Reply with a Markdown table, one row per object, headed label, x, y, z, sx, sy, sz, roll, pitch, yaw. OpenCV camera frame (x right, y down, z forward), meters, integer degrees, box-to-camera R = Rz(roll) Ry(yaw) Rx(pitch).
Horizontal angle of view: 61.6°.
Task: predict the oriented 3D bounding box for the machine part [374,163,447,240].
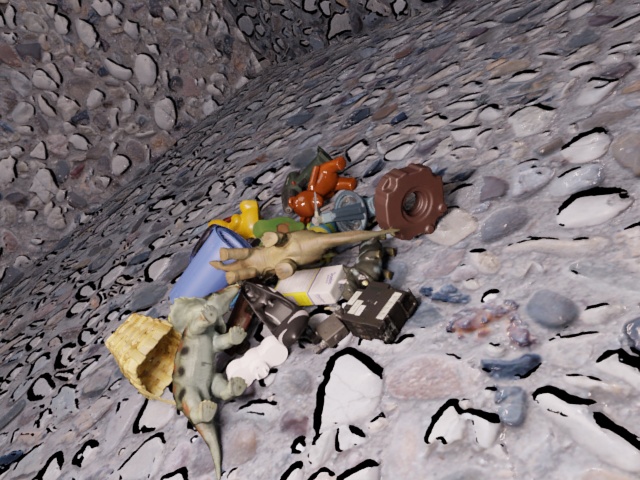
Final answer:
| label | x | y | z | sx | sy | sz | roll | pitch | yaw |
| --- | --- | --- | --- | --- | --- | --- | --- | --- | --- |
| machine part | 0.206 | -0.085 | 1.218 | 0.179 | 0.179 | 0.056 | -38 | 30 | -10 |

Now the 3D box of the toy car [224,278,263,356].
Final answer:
| label | x | y | z | sx | sy | sz | roll | pitch | yaw |
| --- | --- | --- | --- | --- | --- | --- | --- | --- | --- |
| toy car | -0.179 | 0.175 | 1.264 | 0.053 | 0.089 | 0.202 | -9 | 45 | 30 |

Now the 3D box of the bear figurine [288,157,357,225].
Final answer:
| label | x | y | z | sx | sy | sz | roll | pitch | yaw |
| --- | --- | --- | --- | --- | --- | --- | --- | --- | --- |
| bear figurine | 0.003 | -0.141 | 1.574 | 0.132 | 0.120 | 0.196 | -2 | 42 | 38 |

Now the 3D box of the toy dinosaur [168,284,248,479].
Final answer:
| label | x | y | z | sx | sy | sz | roll | pitch | yaw |
| --- | --- | --- | --- | --- | --- | --- | --- | --- | --- |
| toy dinosaur | -0.246 | 0.265 | 1.099 | 0.192 | 0.131 | 0.405 | -25 | 53 | 47 |

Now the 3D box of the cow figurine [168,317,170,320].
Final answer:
| label | x | y | z | sx | sy | sz | roll | pitch | yaw |
| --- | --- | --- | --- | --- | --- | --- | --- | --- | --- |
| cow figurine | -0.306 | 0.215 | 1.363 | 0.167 | 0.098 | 0.068 | -9 | 75 | 40 |

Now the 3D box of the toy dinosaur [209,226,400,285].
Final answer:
| label | x | y | z | sx | sy | sz | roll | pitch | yaw |
| --- | --- | --- | --- | --- | --- | --- | --- | --- | --- |
| toy dinosaur | -0.058 | 0.024 | 1.216 | 0.472 | 0.105 | 0.198 | -9 | 2 | 30 |

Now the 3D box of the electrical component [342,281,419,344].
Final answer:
| label | x | y | z | sx | sy | sz | roll | pitch | yaw |
| --- | --- | --- | --- | --- | --- | --- | --- | --- | --- |
| electrical component | 0.112 | 0.142 | 1.078 | 0.134 | 0.058 | 0.115 | 7 | 45 | 50 |

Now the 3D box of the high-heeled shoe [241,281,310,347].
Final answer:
| label | x | y | z | sx | sy | sz | roll | pitch | yaw |
| --- | --- | --- | --- | --- | --- | --- | --- | --- | --- |
| high-heeled shoe | -0.106 | 0.146 | 1.150 | 0.086 | 0.145 | 0.249 | -53 | 9 | -6 |

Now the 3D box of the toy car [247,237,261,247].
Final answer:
| label | x | y | z | sx | sy | sz | roll | pitch | yaw |
| --- | --- | --- | --- | --- | --- | --- | --- | --- | --- |
| toy car | -0.228 | 0.062 | 1.554 | 0.202 | 0.056 | 0.074 | -40 | 35 | -11 |

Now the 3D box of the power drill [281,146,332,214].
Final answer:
| label | x | y | z | sx | sy | sz | roll | pitch | yaw |
| --- | --- | --- | --- | --- | --- | --- | --- | --- | --- |
| power drill | -0.042 | -0.193 | 1.720 | 0.207 | 0.086 | 0.232 | -49 | 19 | 17 |

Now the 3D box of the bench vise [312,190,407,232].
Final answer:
| label | x | y | z | sx | sy | sz | roll | pitch | yaw |
| --- | --- | --- | --- | --- | --- | --- | --- | --- | --- |
| bench vise | 0.092 | -0.070 | 1.326 | 0.240 | 0.128 | 0.224 | -12 | 4 | -38 |

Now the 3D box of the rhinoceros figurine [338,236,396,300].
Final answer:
| label | x | y | z | sx | sy | sz | roll | pitch | yaw |
| --- | --- | --- | --- | --- | --- | --- | --- | --- | --- |
| rhinoceros figurine | 0.102 | 0.059 | 1.204 | 0.112 | 0.073 | 0.190 | -11 | 34 | 32 |

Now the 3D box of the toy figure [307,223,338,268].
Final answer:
| label | x | y | z | sx | sy | sz | roll | pitch | yaw |
| --- | --- | --- | --- | --- | --- | --- | --- | --- | --- |
| toy figure | -0.006 | -0.004 | 1.396 | 0.082 | 0.089 | 0.180 | -17 | 33 | 43 |

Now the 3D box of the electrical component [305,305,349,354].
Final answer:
| label | x | y | z | sx | sy | sz | roll | pitch | yaw |
| --- | --- | --- | --- | --- | --- | --- | --- | --- | --- |
| electrical component | 0.015 | 0.183 | 1.125 | 0.102 | 0.045 | 0.078 | -35 | 27 | -4 |

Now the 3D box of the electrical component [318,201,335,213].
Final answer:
| label | x | y | z | sx | sy | sz | roll | pitch | yaw |
| --- | --- | --- | --- | --- | --- | --- | --- | --- | --- |
| electrical component | 0.021 | -0.066 | 1.512 | 0.119 | 0.047 | 0.075 | -26 | 28 | 9 |

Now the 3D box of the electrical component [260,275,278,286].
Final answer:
| label | x | y | z | sx | sy | sz | roll | pitch | yaw |
| --- | --- | --- | --- | --- | --- | --- | --- | --- | --- |
| electrical component | -0.132 | 0.095 | 1.439 | 0.094 | 0.021 | 0.063 | -35 | 28 | -6 |

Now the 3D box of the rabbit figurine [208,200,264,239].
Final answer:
| label | x | y | z | sx | sy | sz | roll | pitch | yaw |
| --- | --- | --- | --- | --- | --- | --- | --- | --- | --- |
| rabbit figurine | -0.260 | -0.024 | 1.651 | 0.173 | 0.121 | 0.162 | -4 | 60 | 2 |

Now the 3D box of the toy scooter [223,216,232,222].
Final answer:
| label | x | y | z | sx | sy | sz | roll | pitch | yaw |
| --- | --- | --- | --- | --- | --- | --- | --- | --- | --- |
| toy scooter | -0.329 | -0.013 | 1.757 | 0.184 | 0.075 | 0.135 | -49 | 31 | -19 |

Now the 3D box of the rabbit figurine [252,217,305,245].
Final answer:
| label | x | y | z | sx | sy | sz | roll | pitch | yaw |
| --- | --- | --- | --- | --- | --- | --- | --- | --- | --- |
| rabbit figurine | -0.119 | 0.001 | 1.465 | 0.159 | 0.121 | 0.170 | -33 | -6 | -33 |

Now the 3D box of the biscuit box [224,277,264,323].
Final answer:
| label | x | y | z | sx | sy | sz | roll | pitch | yaw |
| --- | --- | --- | --- | --- | --- | --- | --- | --- | --- |
| biscuit box | -0.201 | 0.180 | 1.330 | 0.059 | 0.062 | 0.203 | -12 | 34 | 35 |
